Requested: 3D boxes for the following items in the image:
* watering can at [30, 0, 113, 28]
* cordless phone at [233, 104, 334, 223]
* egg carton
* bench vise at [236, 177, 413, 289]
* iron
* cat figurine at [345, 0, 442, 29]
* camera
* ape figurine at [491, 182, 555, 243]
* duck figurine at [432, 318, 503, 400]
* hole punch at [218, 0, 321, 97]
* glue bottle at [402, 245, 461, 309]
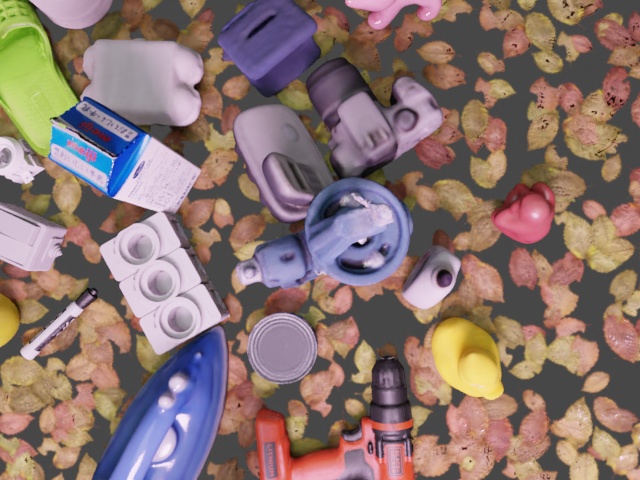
[{"bbox_3d":[-0.332,-0.328,0.663,0.173,0.194,0.101,-39,86,0],"label":"watering can"},{"bbox_3d":[-0.046,-0.095,0.644,0.094,0.185,0.147,-31,86,1],"label":"cordless phone"},{"bbox_3d":[-0.221,-0.195,0.714,0.150,0.069,0.107,1,87,3],"label":"egg carton"},{"bbox_3d":[0.013,0.012,0.619,0.207,0.220,0.121,-38,86,0],"label":"bench vise"},{"bbox_3d":[-0.186,0.221,0.656,0.118,0.141,0.258,25,88,4],"label":"iron"},{"bbox_3d":[0.088,-0.307,0.683,0.127,0.118,0.067,-14,86,2],"label":"cat figurine"},{"bbox_3d":[0.055,-0.159,0.685,0.143,0.101,0.137,-32,86,1],"label":"camera"},{"bbox_3d":[0.245,-0.034,0.675,0.078,0.092,0.076,-15,86,2],"label":"ape figurine"},{"bbox_3d":[0.178,0.142,0.672,0.077,0.086,0.104,-33,86,1],"label":"duck figurine"},{"bbox_3d":[-0.066,-0.246,0.700,0.108,0.091,0.101,-40,86,0],"label":"hole punch"},{"bbox_3d":[0.128,0.041,0.636,0.037,0.173,0.078,30,89,4],"label":"glue bottle"}]
